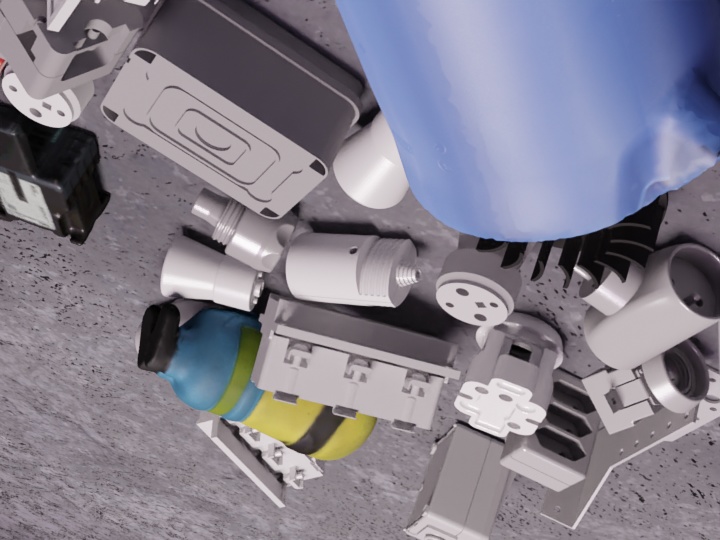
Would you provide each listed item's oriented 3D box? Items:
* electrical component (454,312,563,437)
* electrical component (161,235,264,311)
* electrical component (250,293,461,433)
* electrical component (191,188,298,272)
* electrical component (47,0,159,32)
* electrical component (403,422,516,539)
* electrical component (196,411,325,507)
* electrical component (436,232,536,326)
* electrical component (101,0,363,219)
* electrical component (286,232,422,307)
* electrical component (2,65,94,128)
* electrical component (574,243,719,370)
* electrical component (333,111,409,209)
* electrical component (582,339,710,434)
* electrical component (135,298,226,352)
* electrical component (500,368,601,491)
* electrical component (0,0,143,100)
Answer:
[{"bbox_3d":[0.096,0.064,0.684,0.058,0.057,0.078,21,150,4],"label":"electrical component"},{"bbox_3d":[-0.099,0.005,0.740,0.065,0.044,0.044,14,149,5],"label":"electrical component"},{"bbox_3d":[-0.006,0.062,0.706,0.121,0.063,0.079,15,179,-13],"label":"electrical component"},{"bbox_3d":[-0.073,-0.029,0.665,0.062,0.043,0.043,28,150,-5],"label":"electrical component"},{"bbox_3d":[-0.117,-0.148,0.474,0.064,0.081,0.042,5,162,-31],"label":"electrical component"},{"bbox_3d":[0.079,0.180,0.842,0.061,0.096,0.061,24,150,-3],"label":"electrical component"},{"bbox_3d":[-0.079,0.135,0.910,0.063,0.078,0.121,-16,137,18],"label":"electrical component"},{"bbox_3d":[0.070,-0.003,0.596,0.045,0.055,0.045,17,150,10],"label":"electrical component"},{"bbox_3d":[-0.064,-0.087,0.551,0.113,0.057,0.078,32,149,-15],"label":"electrical component"},{"bbox_3d":[0.000,0.000,0.661,0.081,0.043,0.043,4,145,30],"label":"electrical component"},{"bbox_3d":[-0.161,-0.111,0.581,0.045,0.055,0.045,17,150,11],"label":"electrical component"},{"bbox_3d":[0.146,0.011,0.579,0.079,0.043,0.077,34,146,-6],"label":"electrical component"},{"bbox_3d":[0.019,-0.065,0.547,0.044,0.044,0.065,30,145,-12],"label":"electrical component"},{"bbox_3d":[0.172,0.066,0.639,0.055,0.066,0.048,-33,81,47],"label":"electrical component"},{"bbox_3d":[-0.124,0.062,0.845,0.077,0.044,0.079,-11,136,45],"label":"electrical component"},{"bbox_3d":[0.124,0.113,0.735,0.047,0.065,0.076,26,150,-6],"label":"electrical component"},{"bbox_3d":[-0.153,-0.133,0.511,0.089,0.050,0.056,58,145,0],"label":"electrical component"}]
